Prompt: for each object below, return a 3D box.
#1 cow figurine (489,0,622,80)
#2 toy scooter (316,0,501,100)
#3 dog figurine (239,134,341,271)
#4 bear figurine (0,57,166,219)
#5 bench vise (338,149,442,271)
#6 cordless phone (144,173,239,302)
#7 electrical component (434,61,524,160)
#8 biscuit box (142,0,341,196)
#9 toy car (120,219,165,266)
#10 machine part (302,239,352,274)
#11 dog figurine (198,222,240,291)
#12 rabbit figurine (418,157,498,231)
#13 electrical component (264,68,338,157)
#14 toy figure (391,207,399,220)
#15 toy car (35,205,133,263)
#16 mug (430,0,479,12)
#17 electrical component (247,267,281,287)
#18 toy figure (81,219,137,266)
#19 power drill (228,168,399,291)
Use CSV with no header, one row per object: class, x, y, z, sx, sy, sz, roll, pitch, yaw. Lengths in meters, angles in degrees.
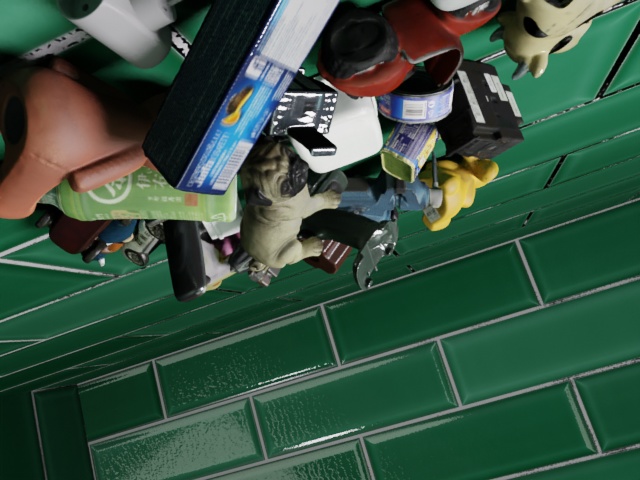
cow figurine,0.224,-0.229,0.515,0.127,0.085,0.195,-29,166,22
toy scooter,0.088,-0.188,0.538,0.184,0.075,0.135,-23,168,4
dog figurine,-0.070,-0.035,0.679,0.121,0.172,0.190,21,-177,18
bear figurine,-0.189,-0.093,0.492,0.132,0.120,0.196,-21,172,35
bench vise,0.104,-0.053,0.973,0.224,0.129,0.240,-9,150,-1
cordless phone,-0.150,-0.027,0.660,0.147,0.184,0.088,-23,161,24
electrical component,0.199,-0.164,0.684,0.134,0.115,0.058,-4,164,-40
biscuit box,-0.063,-0.130,0.414,0.059,0.063,0.202,1,129,-56
toy car,-0.249,-0.019,0.817,0.202,0.056,0.073,-34,-166,50
machine part,-0.025,-0.004,0.974,0.056,0.179,0.179,-56,175,-14
dog figurine,-0.189,0.023,0.941,0.191,0.108,0.219,-44,-176,-27
rabbit figurine,0.263,-0.122,1.018,0.173,0.122,0.162,-26,163,-28
electrical component,-0.024,-0.129,0.529,0.075,0.119,0.047,-7,128,-29
toy figure,0.086,-0.033,1.170,0.180,0.082,0.089,-25,163,24
toy car,-0.290,-0.036,0.679,0.202,0.089,0.053,-32,-158,43
mug,0.099,-0.216,0.415,0.110,0.081,0.107,-25,175,11
electrical component,-0.092,0.028,0.920,0.078,0.102,0.045,7,151,42
toy figure,-0.313,-0.010,0.789,0.058,0.064,0.154,-20,172,-43
power drill,-0.002,-0.002,0.811,0.232,0.208,0.085,-52,142,-19
